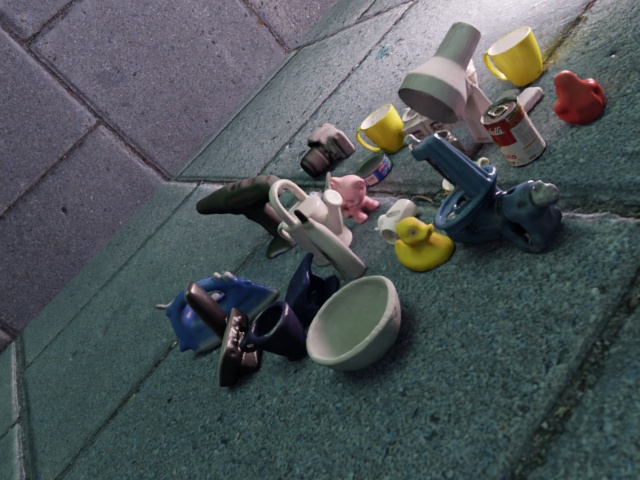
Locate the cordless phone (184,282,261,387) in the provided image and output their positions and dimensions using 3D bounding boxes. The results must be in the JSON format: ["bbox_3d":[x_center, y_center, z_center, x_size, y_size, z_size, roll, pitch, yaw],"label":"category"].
[{"bbox_3d":[-0.201,0.175,1.087,0.094,0.185,0.147,-35,26,17],"label":"cordless phone"}]

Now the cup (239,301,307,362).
[{"bbox_3d":[-0.073,0.176,1.002,0.117,0.095,0.091,-39,25,9],"label":"cup"}]

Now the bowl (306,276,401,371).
[{"bbox_3d":[0.064,0.140,0.879,0.167,0.075,0.167,-34,27,20],"label":"bowl"}]

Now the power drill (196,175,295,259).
[{"bbox_3d":[-0.154,-0.056,1.351,0.229,0.209,0.075,-26,30,33],"label":"power drill"}]

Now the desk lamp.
[{"bbox_3d":[0.271,-0.279,1.063,0.203,0.214,0.117,-48,25,-10],"label":"desk lamp"}]

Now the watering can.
[{"bbox_3d":[-0.024,-0.049,1.164,0.172,0.194,0.101,-34,27,19],"label":"watering can"}]

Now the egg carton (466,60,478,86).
[{"bbox_3d":[0.312,-0.384,1.340,0.107,0.069,0.150,-31,28,25],"label":"egg carton"}]

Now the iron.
[{"bbox_3d":[-0.229,0.135,1.244,0.258,0.142,0.118,-33,27,21],"label":"iron"}]

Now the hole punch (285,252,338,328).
[{"bbox_3d":[-0.030,0.094,1.072,0.101,0.091,0.108,-32,27,24],"label":"hole punch"}]

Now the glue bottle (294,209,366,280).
[{"bbox_3d":[0.010,0.004,1.056,0.037,0.173,0.078,-49,26,-13],"label":"glue bottle"}]

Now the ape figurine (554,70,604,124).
[{"bbox_3d":[0.414,-0.238,0.932,0.077,0.092,0.076,-31,28,25],"label":"ape figurine"}]

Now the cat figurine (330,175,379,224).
[{"bbox_3d":[0.061,-0.099,1.206,0.067,0.118,0.127,-47,25,-8],"label":"cat figurine"}]

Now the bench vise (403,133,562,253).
[{"bbox_3d":[0.228,-0.083,0.811,0.206,0.220,0.121,-18,35,42],"label":"bench vise"}]

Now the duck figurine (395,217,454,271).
[{"bbox_3d":[0.158,-0.001,0.947,0.104,0.086,0.077,-9,41,50],"label":"duck figurine"}]

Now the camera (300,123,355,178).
[{"bbox_3d":[-0.001,-0.243,1.546,0.137,0.101,0.142,-47,25,-7],"label":"camera"}]
